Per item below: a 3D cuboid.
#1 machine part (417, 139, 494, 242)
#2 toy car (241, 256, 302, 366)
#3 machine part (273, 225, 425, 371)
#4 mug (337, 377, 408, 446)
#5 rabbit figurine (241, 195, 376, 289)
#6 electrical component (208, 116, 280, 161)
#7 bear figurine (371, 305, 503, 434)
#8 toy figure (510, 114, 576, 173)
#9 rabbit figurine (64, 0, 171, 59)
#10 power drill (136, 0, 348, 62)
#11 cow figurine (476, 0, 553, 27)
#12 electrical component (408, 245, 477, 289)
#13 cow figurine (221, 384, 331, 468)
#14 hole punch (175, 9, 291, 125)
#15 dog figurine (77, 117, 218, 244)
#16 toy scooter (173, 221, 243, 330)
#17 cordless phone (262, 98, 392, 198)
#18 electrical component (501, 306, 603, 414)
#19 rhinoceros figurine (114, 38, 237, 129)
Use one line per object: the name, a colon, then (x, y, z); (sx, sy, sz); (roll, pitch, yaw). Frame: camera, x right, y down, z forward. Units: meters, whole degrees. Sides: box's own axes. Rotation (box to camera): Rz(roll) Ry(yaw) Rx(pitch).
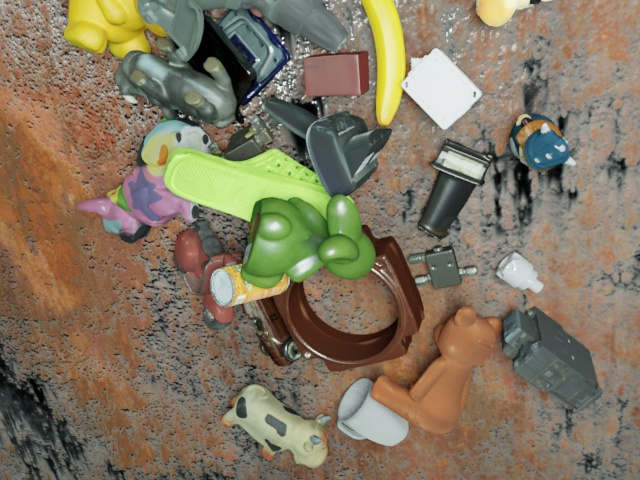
machine part: (0.179, -0.066, 0.745); (0.084, 0.039, 0.138); (18, 114, 0)
toy car: (-0.096, 0.120, 0.878); (0.089, 0.053, 0.202); (0, 119, 56)
machine part: (0.043, 0.093, 0.825); (0.201, 0.087, 0.201); (-18, 104, 23)
mug: (0.088, 0.302, 0.901); (0.107, 0.081, 0.109); (37, 112, -10)
rabbit figurine: (-0.001, -0.002, 0.690); (0.170, 0.121, 0.159); (13, 158, -15)
electrical component: (-0.110, -0.143, 0.772); (0.102, 0.078, 0.045); (-21, 128, 28)
bear figurine: (0.183, 0.185, 0.817); (0.132, 0.120, 0.195); (21, 92, 53)
toy figure: (0.259, -0.112, 0.634); (0.064, 0.154, 0.057); (26, 115, 4)
rabbit figurine: (-0.238, -0.319, 0.723); (0.173, 0.122, 0.162); (17, 95, 31)
power drill: (-0.097, -0.287, 0.647); (0.232, 0.207, 0.086); (46, 146, 6)
cow figurine: (0.254, -0.311, 0.598); (0.167, 0.098, 0.068); (-26, 109, 44)
electrical component: (0.182, 0.038, 0.794); (0.094, 0.021, 0.063); (-11, 108, 21)
cow figurine: (-0.066, 0.331, 0.961); (0.195, 0.085, 0.127); (39, 124, 0)
hole punch: (-0.118, -0.251, 0.741); (0.142, 0.092, 0.116); (48, 146, -9)
dog figurine: (-0.275, -0.088, 0.837); (0.219, 0.108, 0.191); (-1, 112, 20)
toy scooter: (-0.168, 0.036, 0.829); (0.184, 0.075, 0.135); (61, 143, 27)
cordless phone: (-0.010, -0.140, 0.712); (0.184, 0.146, 0.088); (31, 119, 9)
electrical component: (0.317, 0.158, 0.751); (0.134, 0.115, 0.058); (36, 115, -2)
rhinoceros figurine: (-0.197, -0.209, 0.725); (0.190, 0.112, 0.073); (21, 80, 17)
